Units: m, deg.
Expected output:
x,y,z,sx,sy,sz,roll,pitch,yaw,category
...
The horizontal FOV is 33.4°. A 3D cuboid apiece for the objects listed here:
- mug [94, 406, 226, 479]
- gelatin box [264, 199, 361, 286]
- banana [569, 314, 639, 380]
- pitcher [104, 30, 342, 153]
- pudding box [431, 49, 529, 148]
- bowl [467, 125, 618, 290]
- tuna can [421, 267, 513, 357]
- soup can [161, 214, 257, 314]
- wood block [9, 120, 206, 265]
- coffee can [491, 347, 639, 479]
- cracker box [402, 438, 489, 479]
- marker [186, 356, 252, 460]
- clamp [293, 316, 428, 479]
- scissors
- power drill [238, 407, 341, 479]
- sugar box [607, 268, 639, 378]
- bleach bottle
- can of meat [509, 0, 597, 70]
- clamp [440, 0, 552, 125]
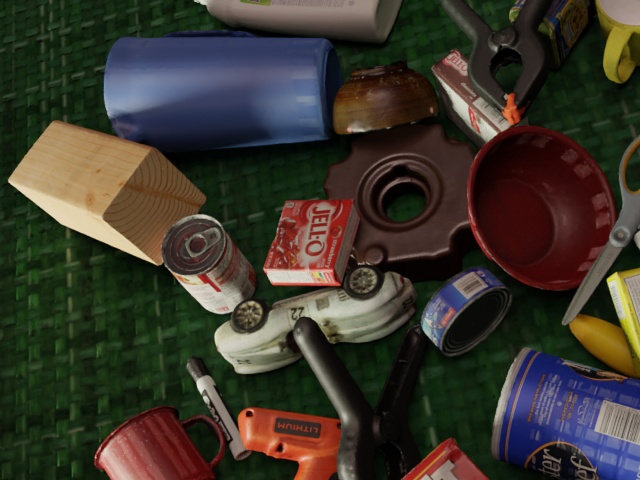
x,y,z,sx,sy,sz,roll,pitch,yaw,category
-0.142,0.212,1.011,0.117,0.093,0.081,-29,62,-22,mug
-0.007,0.001,1.029,0.073,0.030,0.089,0,52,23,gelatin box
0.321,0.103,0.948,0.198,0.037,0.069,2,50,18,banana
-0.101,-0.169,1.172,0.243,0.145,0.149,0,91,13,pitcher
0.166,-0.129,1.083,0.039,0.090,0.114,-37,60,-3,pudding box
0.200,-0.024,1.013,0.162,0.055,0.162,6,72,-20,bowl
0.136,0.066,0.994,0.086,0.086,0.034,-40,58,-5,tuna can
-0.110,0.027,1.082,0.068,0.102,0.068,-7,62,14,soup can
-0.229,-0.055,1.130,0.206,0.090,0.090,18,69,47,wood block
0.229,0.159,0.907,0.140,0.102,0.102,15,69,23,coffee can
0.118,0.293,0.860,0.164,0.072,0.214,-41,78,-6,cracker box
-0.102,0.164,1.058,0.020,0.020,0.121,-33,59,-1,marker
0.042,0.165,0.954,0.036,0.164,0.210,-21,63,45,clamp
0.293,-0.005,0.962,0.096,0.016,0.201,15,78,21,scissors
-0.046,0.248,0.947,0.184,0.057,0.187,9,65,-7,power drill
0.345,0.050,0.905,0.176,0.048,0.093,-15,82,1,sugar box
-0.033,-0.289,1.245,0.251,0.068,0.102,11,67,25,bleach bottle
0.243,-0.238,1.108,0.058,0.102,0.084,28,77,28,can of meat
0.189,-0.195,1.033,0.120,0.039,0.171,-21,62,19,clamp
